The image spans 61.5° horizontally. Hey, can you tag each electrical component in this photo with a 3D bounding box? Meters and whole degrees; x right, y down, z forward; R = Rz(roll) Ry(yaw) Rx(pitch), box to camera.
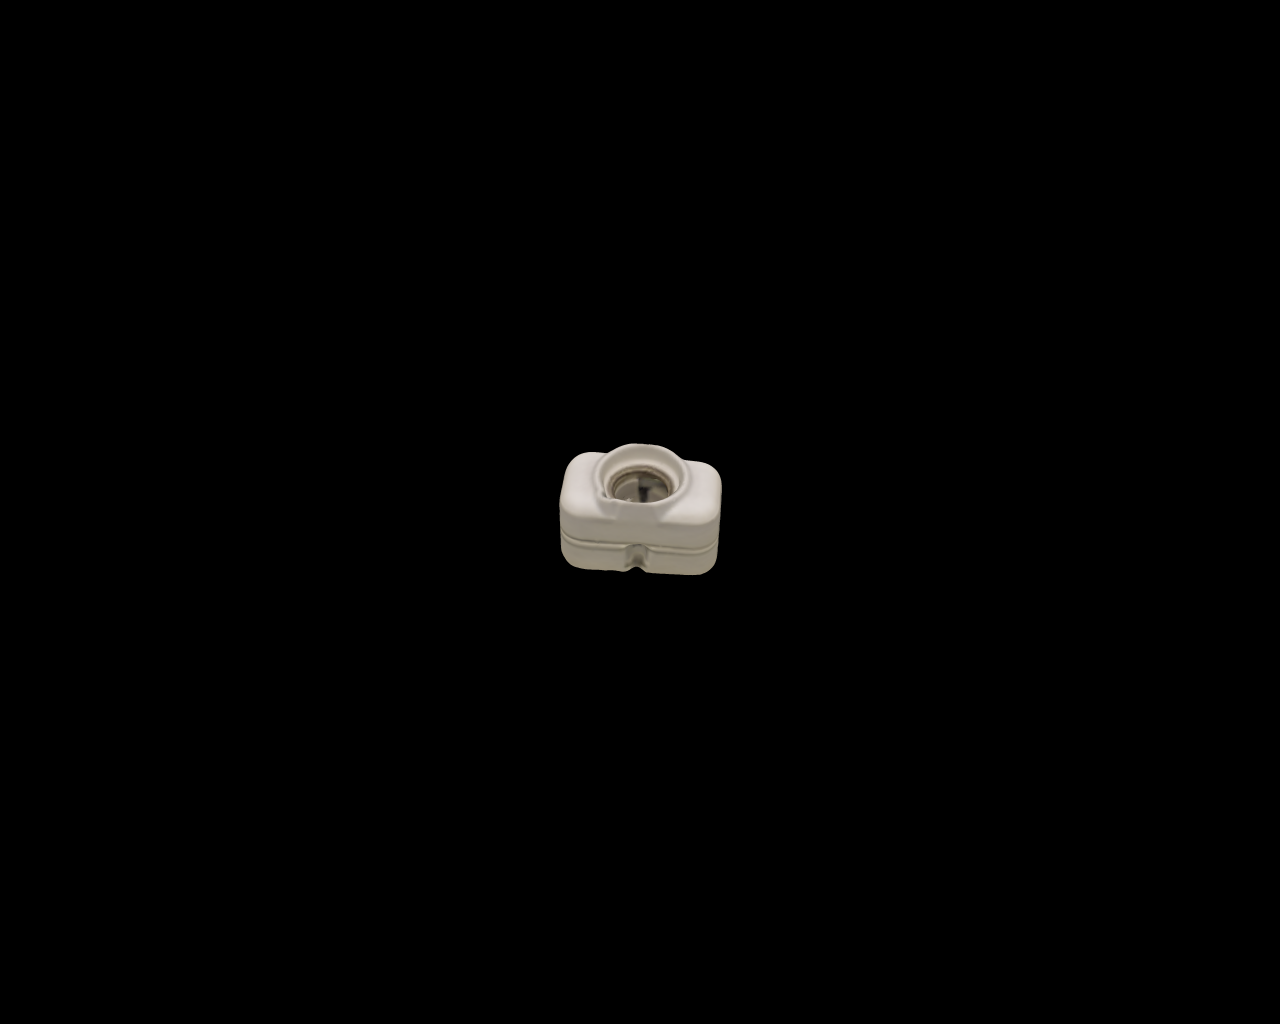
[{"bbox_3d":[0.001,-0.003,0.650,0.095,0.054,0.059,4,-43,4],"label":"electrical component"}]
